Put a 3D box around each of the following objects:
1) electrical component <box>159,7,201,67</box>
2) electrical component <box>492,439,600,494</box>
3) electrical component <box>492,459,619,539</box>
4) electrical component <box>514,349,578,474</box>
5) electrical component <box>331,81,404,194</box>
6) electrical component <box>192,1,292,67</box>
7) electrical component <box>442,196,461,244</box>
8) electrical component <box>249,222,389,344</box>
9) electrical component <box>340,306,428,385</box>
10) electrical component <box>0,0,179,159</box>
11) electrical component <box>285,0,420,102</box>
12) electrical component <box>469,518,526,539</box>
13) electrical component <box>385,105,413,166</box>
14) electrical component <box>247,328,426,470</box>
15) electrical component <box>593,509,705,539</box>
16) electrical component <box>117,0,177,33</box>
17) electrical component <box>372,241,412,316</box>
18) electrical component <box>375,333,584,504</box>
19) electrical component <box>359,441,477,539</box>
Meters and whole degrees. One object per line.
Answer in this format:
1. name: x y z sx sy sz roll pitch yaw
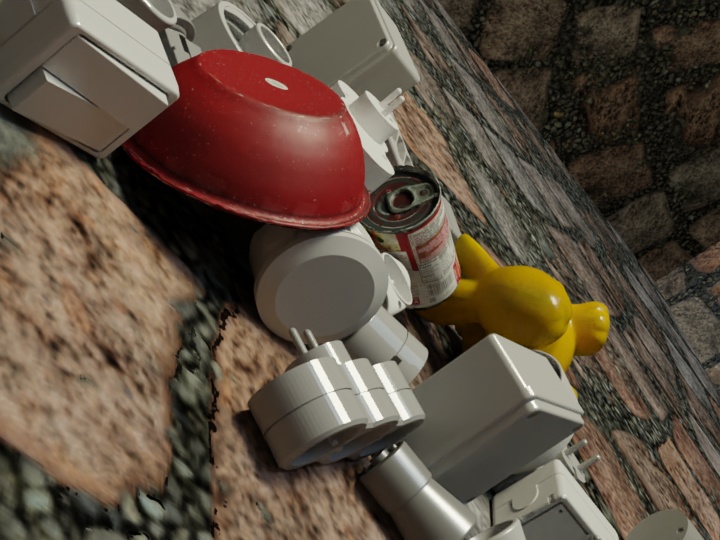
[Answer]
1. electrical component: -0.126 -0.138 0.702 0.066 0.048 0.055 21 45 -62
2. electrical component: 0.150 0.159 0.840 0.065 0.077 0.047 48 18 -22
3. electrical component: 0.148 0.196 0.787 0.096 0.062 0.061 51 17 -13
4. electrical component: 0.114 0.104 0.817 0.064 0.099 0.099 51 16 -35
5. electrical component: 0.003 -0.105 0.782 0.052 0.074 0.138 45 16 -22
6. electrical component: -0.087 -0.152 0.812 0.108 0.060 0.108 49 18 -21
7. electrical component: 0.077 -0.034 1.064 0.077 0.047 0.065 44 20 -33
8. electrical component: -0.027 0.001 0.650 0.080 0.080 0.051 42 15 -37
9. electrical component: 0.008 0.053 0.690 0.047 0.055 0.055 47 18 -12
10. electrical component: -0.141 -0.103 0.560 0.096 0.062 0.061 32 28 -53
11. electrical component: -0.010 -0.195 1.026 0.056 0.109 0.108 45 19 -40
12. electrical component: 0.097 0.197 0.682 0.065 0.044 0.044 62 17 6
13. electrical component: 0.002 -0.081 0.890 0.047 0.076 0.083 -76 146 -63
14. electrical component: -0.017 0.064 0.599 0.073 0.052 0.138 60 17 17
15. electrical component: 0.172 0.211 0.721 0.073 0.138 0.052 51 -20 -12
16. electrical component: -0.146 -0.151 0.653 0.045 0.055 0.045 49 18 -21
17. electrical component: 0.000 0.000 0.779 0.079 0.044 0.077 62 16 -2
18. electrical component: 0.075 0.099 0.691 0.109 0.109 0.056 25 31 -59
19. electrical component: 0.031 0.132 0.624 0.065 0.044 0.044 51 16 1
